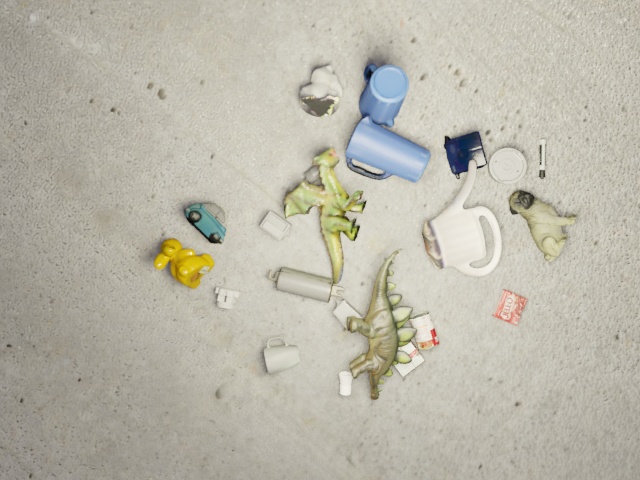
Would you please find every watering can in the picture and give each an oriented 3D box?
[{"bbox_3d":[0.413,-0.048,1.541,0.224,0.105,0.346,-16,96,6],"label":"watering can"}]

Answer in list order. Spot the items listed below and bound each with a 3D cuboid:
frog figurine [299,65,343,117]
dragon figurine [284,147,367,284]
[{"bbox_3d":[0.003,-0.469,1.623,0.137,0.120,0.163,-11,52,14],"label":"frog figurine"},{"bbox_3d":[0.005,-0.080,1.585,0.243,0.123,0.406,19,104,10],"label":"dragon figurine"}]
